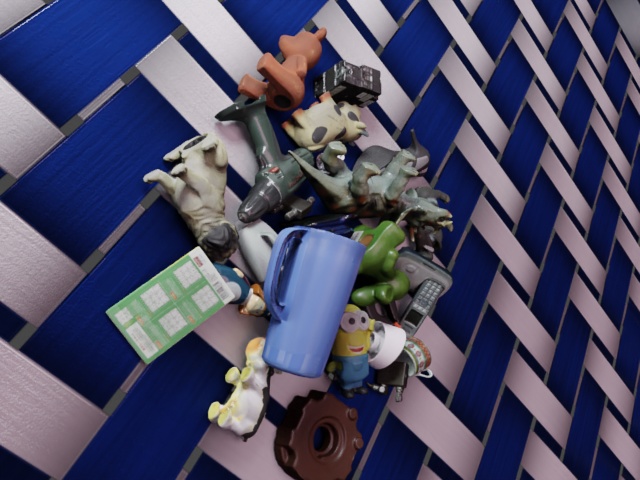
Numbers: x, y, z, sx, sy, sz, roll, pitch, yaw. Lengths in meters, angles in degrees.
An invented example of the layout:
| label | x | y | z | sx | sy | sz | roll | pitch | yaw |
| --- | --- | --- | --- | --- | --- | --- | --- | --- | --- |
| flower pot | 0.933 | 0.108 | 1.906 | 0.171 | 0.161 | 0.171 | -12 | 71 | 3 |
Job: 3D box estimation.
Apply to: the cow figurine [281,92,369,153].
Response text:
| label | x | y | z | sx | sy | sz | roll | pitch | yaw |
| --- | --- | --- | --- | --- | --- | --- | --- | --- | --- |
| cow figurine | 0.024 | -0.245 | 1.155 | 0.195 | 0.085 | 0.127 | -38 | 98 | -40 |

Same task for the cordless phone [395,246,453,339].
| label | x | y | z | sx | sy | sz | roll | pitch | yaw |
| --- | --- | --- | --- | --- | --- | --- | --- | --- | --- |
| cordless phone | 0.197 | 0.119 | 1.218 | 0.146 | 0.089 | 0.184 | 30 | 92 | -9 |

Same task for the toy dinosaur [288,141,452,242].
| label | x | y | z | sx | sy | sz | roll | pitch | yaw |
| --- | --- | --- | --- | --- | --- | --- | --- | --- | --- |
| toy dinosaur | 0.089 | -0.097 | 1.135 | 0.405 | 0.192 | 0.131 | 5 | 35 | -25 |

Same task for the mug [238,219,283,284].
| label | x | y | z | sx | sy | sz | roll | pitch | yaw |
| --- | --- | --- | --- | --- | --- | --- | --- | --- | --- |
| mug | -0.103 | 0.015 | 0.988 | 0.081 | 0.109 | 0.107 | -35 | 89 | -27 |

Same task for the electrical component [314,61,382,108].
| label | x | y | z | sx | sy | sz | roll | pitch | yaw |
| --- | --- | --- | --- | --- | --- | --- | --- | --- | --- |
| electrical component | 0.070 | -0.339 | 1.192 | 0.134 | 0.115 | 0.058 | 8 | 80 | -37 |

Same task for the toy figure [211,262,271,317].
| label | x | y | z | sx | sy | sz | roll | pitch | yaw |
| --- | --- | --- | --- | --- | --- | --- | --- | --- | --- |
| toy figure | -0.141 | 0.098 | 0.965 | 0.154 | 0.064 | 0.058 | 36 | 37 | -22 |

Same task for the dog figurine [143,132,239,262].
| label | x | y | z | sx | sy | sz | roll | pitch | yaw |
| --- | --- | --- | --- | --- | --- | --- | --- | --- | --- |
| dog figurine | -0.190 | -0.077 | 0.953 | 0.172 | 0.121 | 0.190 | -50 | 125 | -30 |

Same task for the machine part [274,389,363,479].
| label | x | y | z | sx | sy | sz | roll | pitch | yaw |
| --- | --- | --- | --- | --- | --- | --- | --- | --- | --- |
| machine part | 0.000 | 0.376 | 1.017 | 0.179 | 0.056 | 0.179 | 9 | 75 | -35 |

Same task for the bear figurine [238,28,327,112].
| label | x | y | z | sx | sy | sz | roll | pitch | yaw |
| --- | --- | --- | --- | --- | --- | --- | --- | --- | --- |
| bear figurine | -0.066 | -0.362 | 1.089 | 0.132 | 0.120 | 0.196 | 27 | 63 | -27 |

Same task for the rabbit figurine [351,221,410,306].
| label | x | y | z | sx | sy | sz | roll | pitch | yaw |
| --- | --- | --- | --- | --- | --- | --- | --- | --- | --- |
| rabbit figurine | 0.133 | 0.067 | 1.110 | 0.170 | 0.121 | 0.159 | 51 | 46 | -26 |

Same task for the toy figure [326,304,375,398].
| label | x | y | z | sx | sy | sz | roll | pitch | yaw |
| --- | --- | --- | --- | --- | --- | --- | --- | --- | --- |
| toy figure | 0.055 | 0.220 | 1.081 | 0.082 | 0.089 | 0.180 | -2 | 90 | -52 |

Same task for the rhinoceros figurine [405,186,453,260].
| label | x | y | z | sx | sy | sz | roll | pitch | yaw |
| --- | --- | --- | --- | --- | --- | --- | --- | --- | --- |
| rhinoceros figurine | 0.261 | -0.039 | 1.303 | 0.112 | 0.073 | 0.190 | 15 | 71 | -37 |

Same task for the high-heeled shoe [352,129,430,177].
| label | x | y | z | sx | sy | sz | roll | pitch | yaw |
| --- | --- | --- | --- | --- | --- | --- | --- | --- | --- |
| high-heeled shoe | 0.168 | -0.159 | 1.279 | 0.249 | 0.086 | 0.145 | -37 | 136 | -20 |

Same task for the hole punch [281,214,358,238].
| label | x | y | z | sx | sy | sz | roll | pitch | yaw |
| --- | --- | --- | --- | --- | --- | --- | --- | --- | --- |
| hole punch | -0.002 | -0.003 | 1.066 | 0.142 | 0.116 | 0.092 | -10 | 94 | -39 |

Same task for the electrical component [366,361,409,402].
| label | x | y | z | sx | sy | sz | roll | pitch | yaw |
| --- | --- | --- | --- | --- | --- | --- | --- | --- | --- |
| electrical component | 0.146 | 0.286 | 1.148 | 0.045 | 0.078 | 0.102 | 41 | 61 | -53 |

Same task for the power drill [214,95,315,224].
| label | x | y | z | sx | sy | sz | roll | pitch | yaw |
| --- | --- | --- | --- | --- | --- | --- | --- | --- | --- |
| power drill | -0.114 | -0.162 | 1.020 | 0.232 | 0.086 | 0.207 | -37 | 98 | -45 |

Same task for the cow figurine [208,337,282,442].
| label | x | y | z | sx | sy | sz | roll | pitch | yaw |
| --- | --- | --- | --- | --- | --- | --- | --- | --- | --- |
| cow figurine | -0.116 | 0.260 | 0.942 | 0.098 | 0.068 | 0.167 | 43 | 60 | -30 |

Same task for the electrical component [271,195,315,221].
| label | x | y | z | sx | sy | sz | roll | pitch | yaw |
| --- | --- | --- | --- | --- | --- | --- | --- | --- | --- |
| electrical component | -0.052 | -0.069 | 1.074 | 0.094 | 0.063 | 0.021 | -39 | 148 | -44 |
